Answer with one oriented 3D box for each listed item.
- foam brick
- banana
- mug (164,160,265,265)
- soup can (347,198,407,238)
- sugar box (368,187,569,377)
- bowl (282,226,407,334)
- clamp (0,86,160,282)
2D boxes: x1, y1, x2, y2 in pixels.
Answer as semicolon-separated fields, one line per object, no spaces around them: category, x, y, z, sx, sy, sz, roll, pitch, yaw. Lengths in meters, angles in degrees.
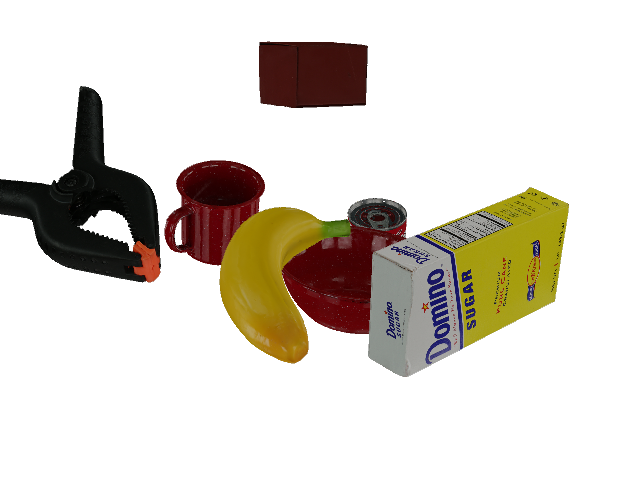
foam brick;-0.006;-0.138;0.888;0.078;0.051;0.053;-8;16;-38
banana;-0.027;0.017;0.649;0.070;0.037;0.197;0;23;10
mug;-0.116;-0.023;1.136;0.093;0.081;0.117;32;44;32
soup can;0.065;0.012;1.243;0.068;0.102;0.068;0;32;0
sugar box;0.114;0.029;0.809;0.175;0.093;0.048;-24;36;-37
bowl;0.033;0.043;1.005;0.162;0.055;0.162;5;24;-3
clamp;-0.186;-0.041;0.833;0.210;0.036;0.164;31;58;28
